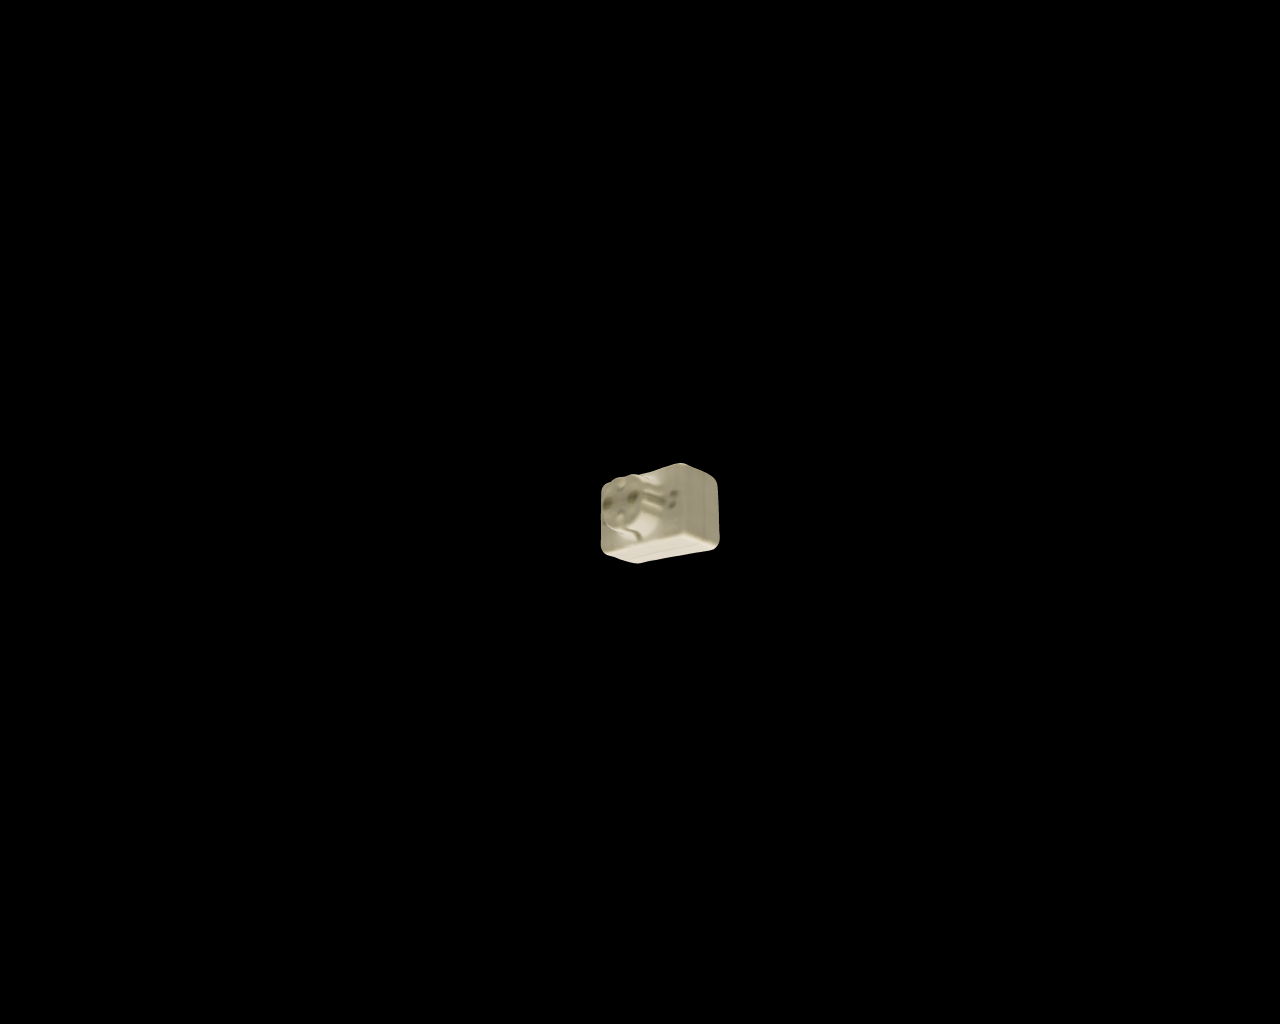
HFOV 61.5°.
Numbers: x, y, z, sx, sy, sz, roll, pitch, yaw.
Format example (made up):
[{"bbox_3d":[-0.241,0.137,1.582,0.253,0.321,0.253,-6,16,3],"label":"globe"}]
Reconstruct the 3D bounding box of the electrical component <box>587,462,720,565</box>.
[{"bbox_3d":[0.001,-0.003,0.650,0.065,0.047,0.076,-13,-22,36],"label":"electrical component"}]
